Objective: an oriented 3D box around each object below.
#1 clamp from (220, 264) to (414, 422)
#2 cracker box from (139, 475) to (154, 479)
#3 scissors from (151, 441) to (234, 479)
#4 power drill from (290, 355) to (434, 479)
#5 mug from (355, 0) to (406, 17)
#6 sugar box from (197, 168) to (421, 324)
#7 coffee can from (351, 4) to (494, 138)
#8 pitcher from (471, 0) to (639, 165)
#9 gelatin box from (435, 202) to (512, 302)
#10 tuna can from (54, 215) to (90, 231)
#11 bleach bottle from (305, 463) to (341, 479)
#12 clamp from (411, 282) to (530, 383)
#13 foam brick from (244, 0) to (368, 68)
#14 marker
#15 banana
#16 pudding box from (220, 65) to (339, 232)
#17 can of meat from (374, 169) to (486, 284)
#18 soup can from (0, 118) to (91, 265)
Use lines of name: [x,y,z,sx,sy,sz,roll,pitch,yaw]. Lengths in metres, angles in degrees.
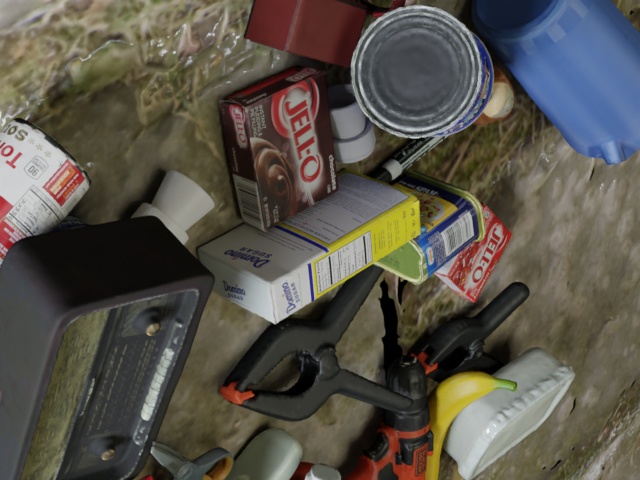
clamp: [0.001,0.100,0.988,0.209,0.036,0.164,-10,98,-37]
cracker box: [-0.213,0.279,0.780,0.213,0.072,0.164,-18,147,-43]
scissors: [-0.123,0.204,0.877,0.096,0.016,0.201,-53,161,1]
power drill: [0.044,0.226,1.089,0.187,0.057,0.184,-24,122,-38]
mug: [0.049,-0.237,0.853,0.093,0.082,0.117,-22,123,-40]
sugar box: [-0.006,0.001,0.900,0.175,0.093,0.048,-32,129,-33]
coffee can: [0.088,-0.136,0.885,0.140,0.103,0.103,-26,133,-76]
pitcher: [0.253,-0.197,1.072,0.145,0.149,0.242,-52,137,6]
gelatin box: [0.162,0.012,1.135,0.073,0.030,0.089,39,79,-49]
tuna can: [-0.185,0.026,0.763,0.085,0.034,0.086,-23,124,-39]
bleach bottle: [-0.023,0.320,1.009,0.102,0.068,0.251,8,115,-23]
clamp: [0.169,0.106,1.178,0.171,0.039,0.120,-7,118,-48]
foam brick: [-0.011,-0.172,0.843,0.078,0.053,0.051,4,106,-47]
marker: [0.084,-0.079,1.015,0.121,0.020,0.020,-39,133,-28]
banana: [0.135,0.204,1.161,0.037,0.070,0.198,-22,149,-50]
pudding box: [-0.031,-0.076,0.876,0.089,0.039,0.113,-30,128,-35]
can of meat: [0.087,-0.012,0.989,0.083,0.102,0.057,-36,131,-28]
soup can: [-0.206,-0.020,0.692,0.102,0.069,0.068,-52,138,-17]
